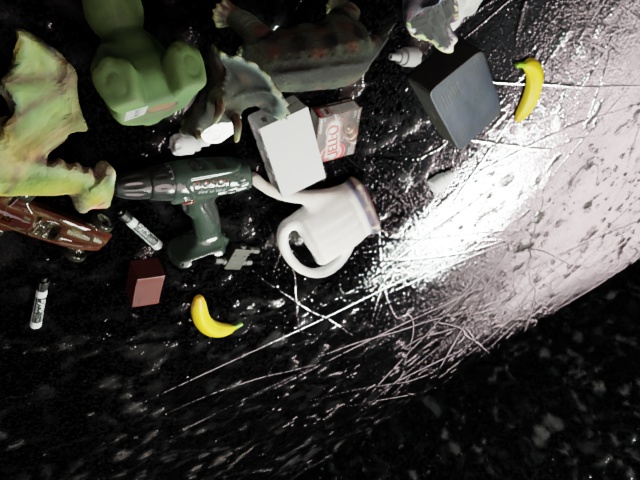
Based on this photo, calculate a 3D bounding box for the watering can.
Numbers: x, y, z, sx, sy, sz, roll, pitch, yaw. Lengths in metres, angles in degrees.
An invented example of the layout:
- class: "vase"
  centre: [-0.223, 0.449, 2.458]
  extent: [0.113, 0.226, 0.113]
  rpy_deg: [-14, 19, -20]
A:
- class: "watering can"
  centre: [0.003, -0.053, 1.060]
  extent: [0.225, 0.106, 0.340]
  rpy_deg: [-33, 135, -7]

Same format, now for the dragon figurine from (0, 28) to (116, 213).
- class: "dragon figurine"
  centre: [-0.408, -0.149, 0.612]
  extent: [0.245, 0.123, 0.402]
  rpy_deg: [-48, 134, -15]

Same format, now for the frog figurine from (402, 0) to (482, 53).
- class: "frog figurine"
  centre: [0.207, -0.406, 0.848]
  extent: [0.135, 0.123, 0.162]
  rpy_deg: [50, 57, -47]
